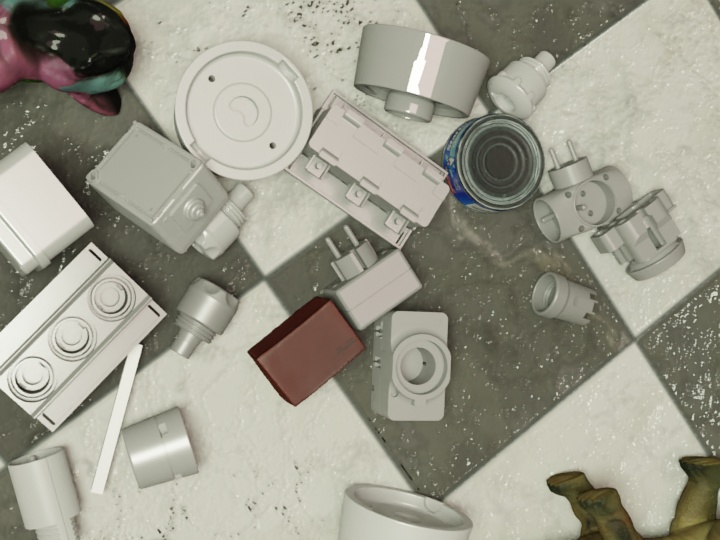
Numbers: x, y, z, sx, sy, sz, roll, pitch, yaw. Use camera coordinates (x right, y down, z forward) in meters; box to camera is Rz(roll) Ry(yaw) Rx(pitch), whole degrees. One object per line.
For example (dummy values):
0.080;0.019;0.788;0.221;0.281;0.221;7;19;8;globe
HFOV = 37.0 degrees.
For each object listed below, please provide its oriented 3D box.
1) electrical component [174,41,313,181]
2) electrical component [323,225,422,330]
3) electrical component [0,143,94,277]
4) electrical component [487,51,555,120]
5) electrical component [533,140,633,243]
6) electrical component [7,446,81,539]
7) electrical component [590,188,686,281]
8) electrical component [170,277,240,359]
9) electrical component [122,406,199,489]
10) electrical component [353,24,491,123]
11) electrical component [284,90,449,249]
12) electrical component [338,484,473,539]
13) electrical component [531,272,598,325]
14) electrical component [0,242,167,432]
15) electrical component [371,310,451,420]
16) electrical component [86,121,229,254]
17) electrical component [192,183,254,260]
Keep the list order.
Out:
-0.097;-0.123;0.857;0.108;0.060;0.108;0;90;-17;electrical component
0.000;0.000;0.894;0.066;0.047;0.076;-35;100;-14;electrical component
-0.245;-0.041;0.786;0.057;0.113;0.078;-41;101;-16;electrical component
0.146;-0.165;0.939;0.048;0.048;0.062;48;71;-12;electrical component
0.191;-0.075;0.952;0.077;0.044;0.079;-25;98;-15;electrical component
-0.238;0.181;0.825;0.043;0.043;0.081;-15;94;-16;electrical component
0.255;-0.028;0.965;0.078;0.058;0.057;-36;97;-13;electrical component
-0.128;0.040;0.858;0.043;0.043;0.062;33;82;-14;electrical component
-0.157;0.141;0.845;0.047;0.055;0.055;-18;95;-12;electrical component
0.046;-0.154;0.879;0.108;0.108;0.060;15;92;-16;electrical component
0.009;-0.083;0.888;0.121;0.063;0.078;34;82;-14;electrical component
0.033;0.221;0.877;0.108;0.108;0.060;13;92;-16;electrical component
0.182;0.027;0.953;0.046;0.040;0.040;18;85;-22;electrical component
-0.220;0.050;0.820;0.078;0.063;0.121;45;78;-12;electrical component
0.042;0.079;0.903;0.050;0.056;0.089;3;90;-17;electrical component
-0.148;-0.058;0.824;0.096;0.061;0.061;32;78;30;electrical component
-0.112;-0.042;0.862;0.043;0.043;0.062;45;77;-12;electrical component
